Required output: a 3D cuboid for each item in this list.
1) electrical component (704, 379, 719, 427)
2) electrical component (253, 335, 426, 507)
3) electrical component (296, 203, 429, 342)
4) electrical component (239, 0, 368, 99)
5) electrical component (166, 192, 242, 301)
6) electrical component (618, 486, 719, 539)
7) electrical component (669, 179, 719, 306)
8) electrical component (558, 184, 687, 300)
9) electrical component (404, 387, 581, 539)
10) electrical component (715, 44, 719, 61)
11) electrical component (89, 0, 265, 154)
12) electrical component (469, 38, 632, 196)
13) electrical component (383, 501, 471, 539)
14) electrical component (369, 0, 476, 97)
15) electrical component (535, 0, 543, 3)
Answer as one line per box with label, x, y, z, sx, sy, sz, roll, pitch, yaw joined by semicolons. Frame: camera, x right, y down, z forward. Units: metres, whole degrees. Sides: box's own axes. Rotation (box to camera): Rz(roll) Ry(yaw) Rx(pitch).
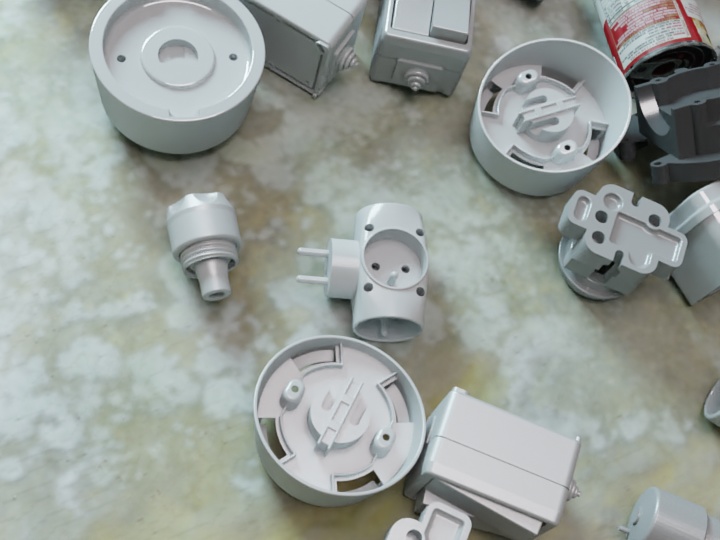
electrical component;0.249;0.089;0.681;0.046;0.040;0.040;33;64;-2
electrical component;-0.014;0.086;0.614;0.099;0.064;0.099;4;65;-10
electrical component;0.000;0.000;0.668;0.079;0.044;0.077;5;65;-9
electrical component;-0.038;-0.169;0.727;0.096;0.061;0.061;31;64;4
electrical component;-0.093;-0.013;0.655;0.043;0.043;0.062;-9;69;-15
electrical component;0.196;0.159;0.637;0.078;0.040;0.040;23;64;-1
electrical component;0.260;-0.033;0.717;0.113;0.078;0.057;-26;76;-21
electrical component;0.163;-0.015;0.700;0.078;0.057;0.058;24;64;0
electrical component;0.080;0.120;0.619;0.096;0.061;0.061;22;64;-1
electrical component;0.304;-0.150;0.793;0.080;0.051;0.080;4;65;-9
electrical component;-0.118;-0.126;0.692;0.108;0.060;0.108;4;65;-9
electrical component;0.125;-0.102;0.728;0.099;0.064;0.099;4;65;-9
electrical component;0.030;0.171;0.589;0.058;0.057;0.078;25;64;1
electrical component;0.045;-0.169;0.744;0.062;0.061;0.096;11;64;-6
electrical component;0.113;-0.231;0.799;0.065;0.044;0.044;22;63;5
